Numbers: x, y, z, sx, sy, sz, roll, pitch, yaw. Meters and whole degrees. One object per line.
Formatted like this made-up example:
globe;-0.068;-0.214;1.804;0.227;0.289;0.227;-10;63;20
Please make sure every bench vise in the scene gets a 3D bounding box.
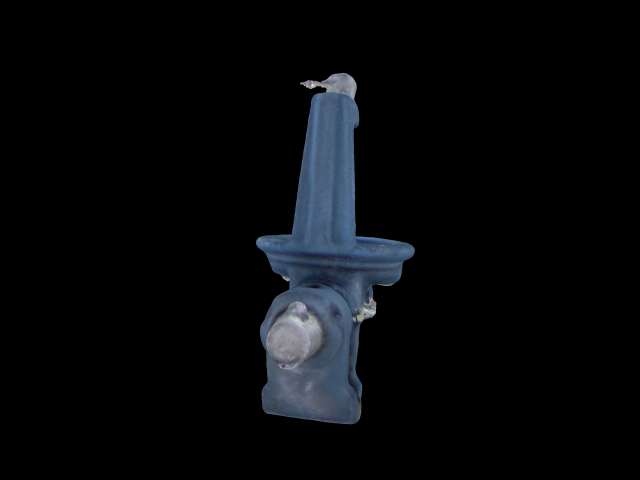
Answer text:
bench vise;0.016;0.001;0.401;0.121;0.220;0.207;-2;20;-6
